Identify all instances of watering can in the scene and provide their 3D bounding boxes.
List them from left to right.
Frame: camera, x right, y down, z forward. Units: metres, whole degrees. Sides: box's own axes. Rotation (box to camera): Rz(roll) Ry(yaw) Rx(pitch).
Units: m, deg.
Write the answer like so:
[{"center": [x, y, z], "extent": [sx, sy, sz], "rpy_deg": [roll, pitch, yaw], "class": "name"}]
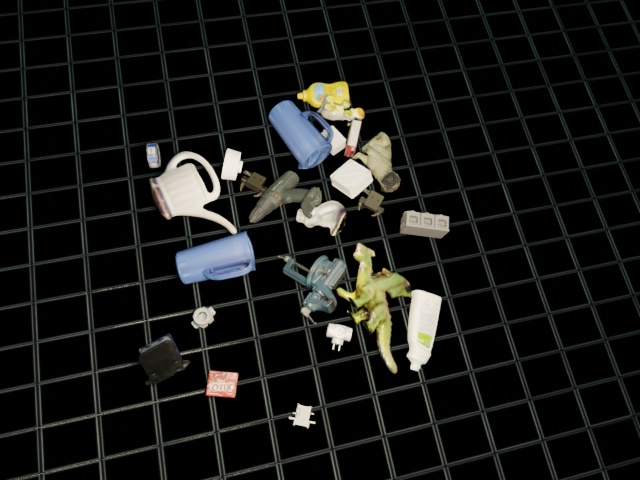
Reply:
[{"center": [-0.436, -0.137, 1.736], "extent": [0.225, 0.102, 0.351], "rpy_deg": [-25, 75, -12], "class": "watering can"}]

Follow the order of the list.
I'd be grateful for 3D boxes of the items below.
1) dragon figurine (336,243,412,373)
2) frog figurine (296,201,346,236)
[{"center": [0.210, 0.201, 1.699], "extent": [0.245, 0.120, 0.412], "rpy_deg": [-30, 85, -23], "class": "dragon figurine"}, {"center": [0.005, -0.089, 1.764], "extent": [0.160, 0.120, 0.140], "rpy_deg": [25, 39, 12], "class": "frog figurine"}]
